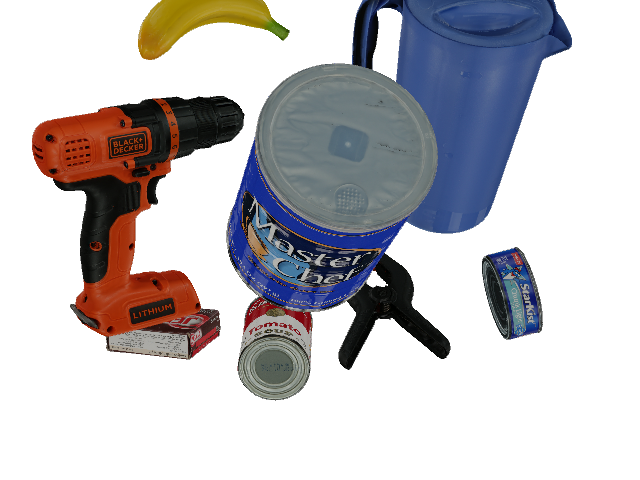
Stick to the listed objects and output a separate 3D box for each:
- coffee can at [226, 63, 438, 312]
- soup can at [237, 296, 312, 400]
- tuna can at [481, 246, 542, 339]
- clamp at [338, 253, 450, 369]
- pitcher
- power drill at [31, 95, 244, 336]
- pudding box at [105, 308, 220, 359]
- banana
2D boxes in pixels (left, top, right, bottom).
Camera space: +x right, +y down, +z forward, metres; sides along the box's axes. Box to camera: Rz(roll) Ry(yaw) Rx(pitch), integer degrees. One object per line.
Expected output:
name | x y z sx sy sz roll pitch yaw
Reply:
coffee can | 0.002 -0.027 0.647 0.102 0.103 0.140 0 -22 -12
soup can | -0.042 0.099 1.011 0.068 0.068 0.102 0 21 1
tuna can | 0.184 0.051 1.030 0.033 0.086 0.086 -14 1 -2
clamp | 0.080 0.074 1.189 0.120 0.171 0.039 4 -43 -4
pitcher | 0.117 -0.127 0.989 0.144 0.243 0.149 -18 51 -22
power drill | -0.143 -0.025 0.892 0.184 0.188 0.057 -14 23 -31
pudding box | -0.189 0.108 1.287 0.114 0.039 0.090 2 14 18
banana | -0.109 -0.212 1.011 0.070 0.037 0.197 46 39 19
